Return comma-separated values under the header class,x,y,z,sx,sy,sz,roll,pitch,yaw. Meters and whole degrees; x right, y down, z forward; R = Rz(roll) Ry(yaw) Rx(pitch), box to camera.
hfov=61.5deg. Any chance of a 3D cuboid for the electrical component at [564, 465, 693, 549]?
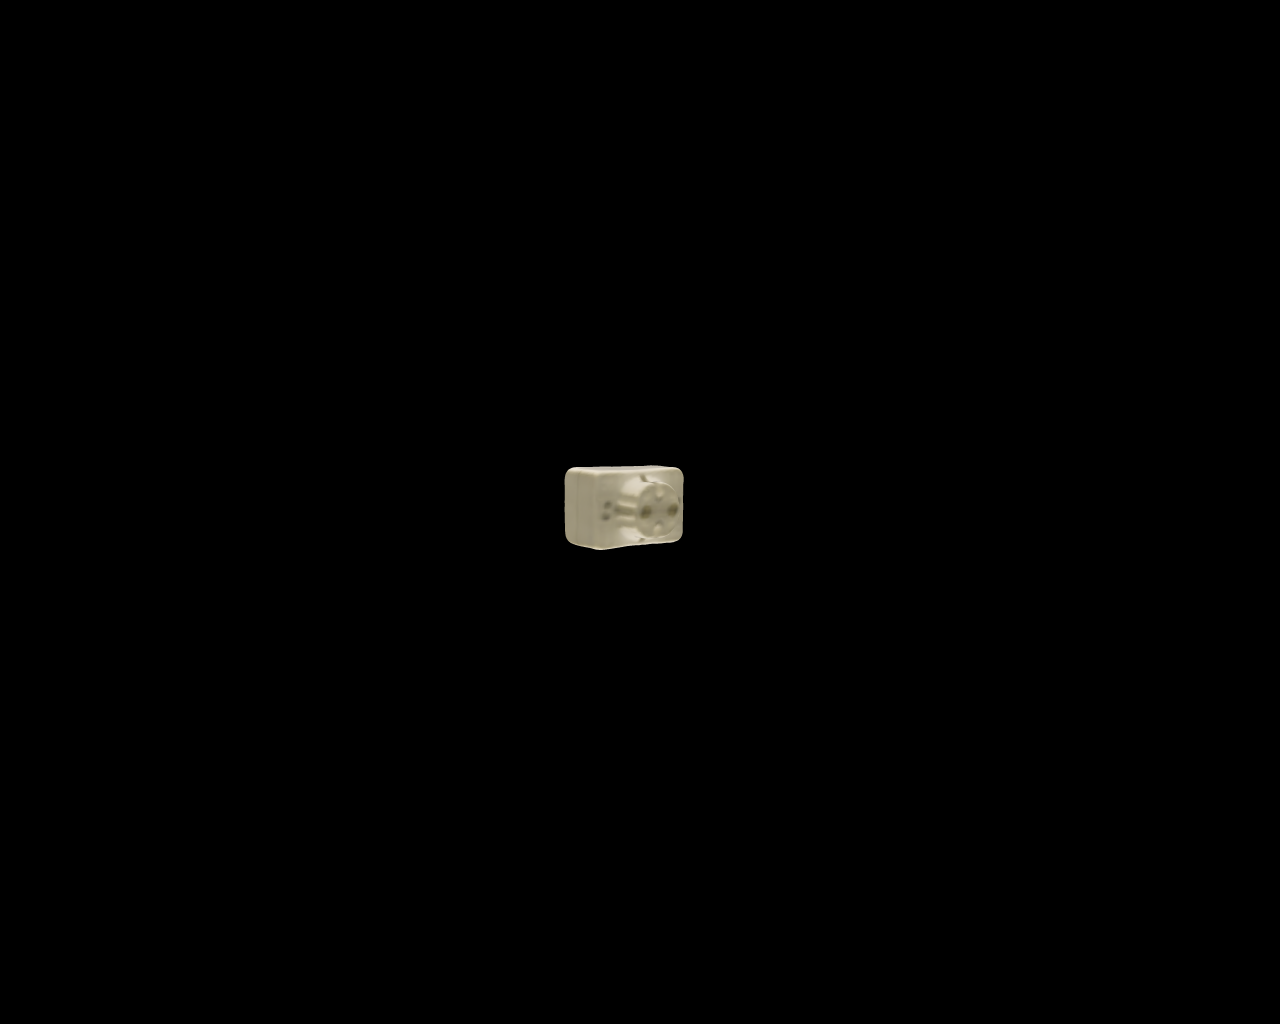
class,x,y,z,sx,sy,sz,roll,pitch,yaw
electrical component,0.001,-0.003,0.650,0.066,0.047,0.077,-4,7,-33
